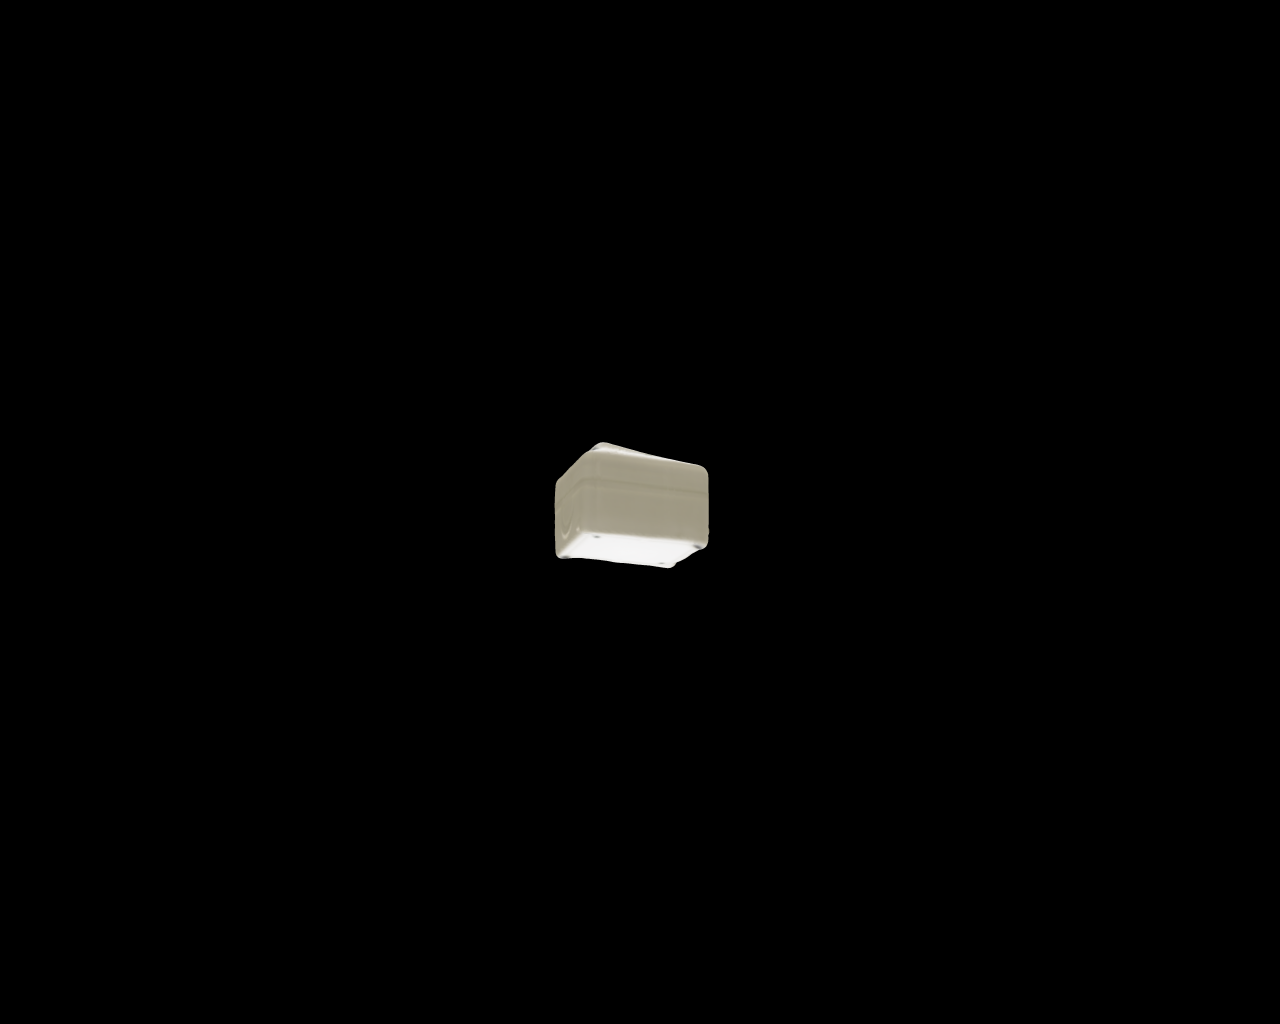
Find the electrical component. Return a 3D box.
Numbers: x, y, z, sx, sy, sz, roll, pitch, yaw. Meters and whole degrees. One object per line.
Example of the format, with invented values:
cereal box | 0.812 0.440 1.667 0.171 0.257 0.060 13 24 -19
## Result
electrical component | 0.001 -0.003 0.650 0.096 0.061 0.061 7 -19 -20
